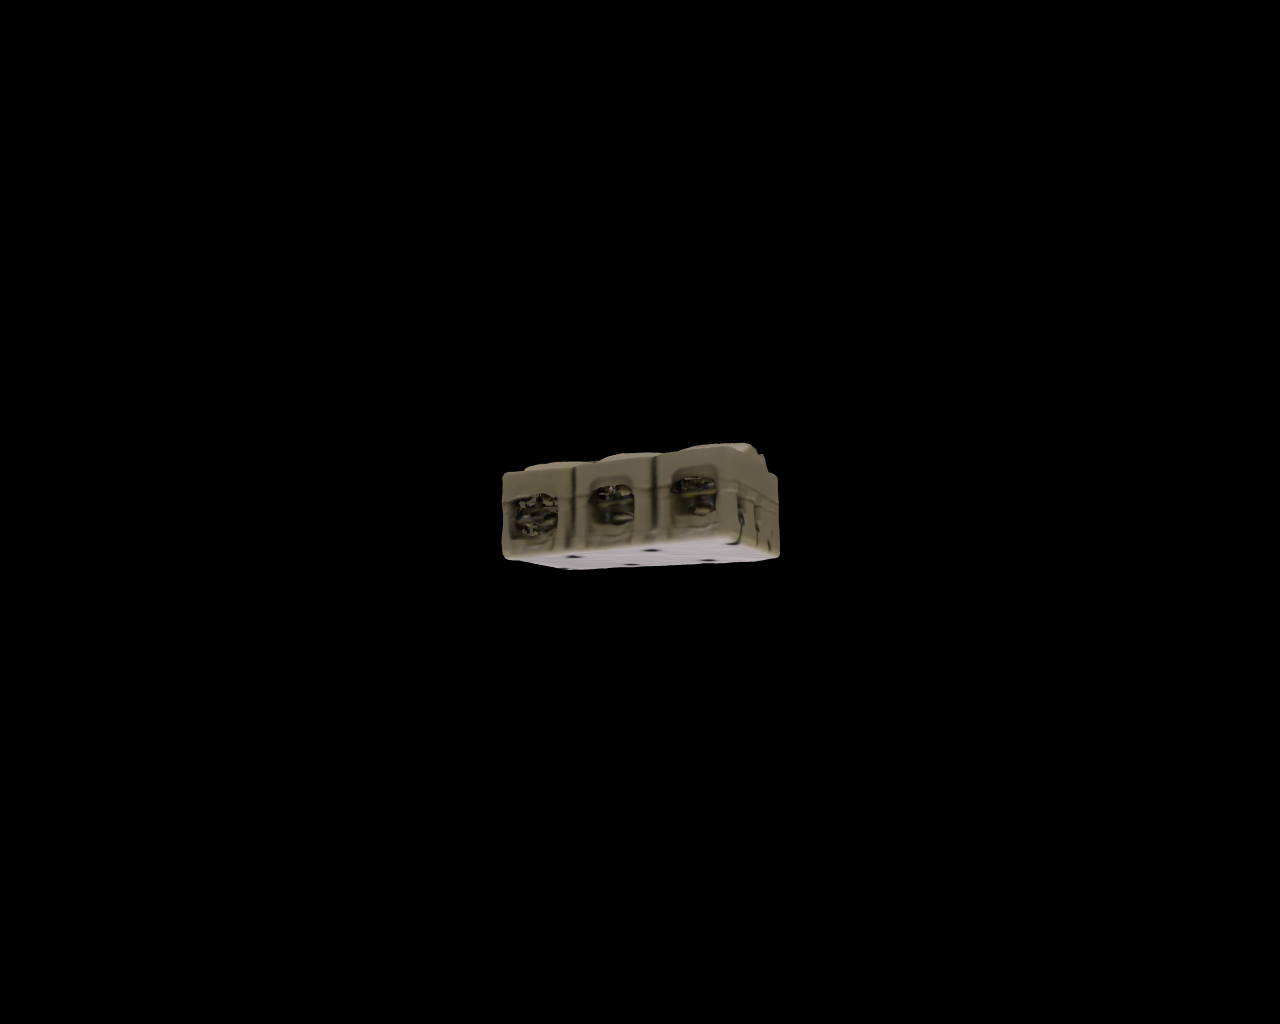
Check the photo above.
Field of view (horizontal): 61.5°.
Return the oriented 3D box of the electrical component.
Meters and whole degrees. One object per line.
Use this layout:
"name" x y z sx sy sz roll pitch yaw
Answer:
"electrical component" 0.001 -0.003 0.650 0.150 0.061 0.089 -5 -11 24
